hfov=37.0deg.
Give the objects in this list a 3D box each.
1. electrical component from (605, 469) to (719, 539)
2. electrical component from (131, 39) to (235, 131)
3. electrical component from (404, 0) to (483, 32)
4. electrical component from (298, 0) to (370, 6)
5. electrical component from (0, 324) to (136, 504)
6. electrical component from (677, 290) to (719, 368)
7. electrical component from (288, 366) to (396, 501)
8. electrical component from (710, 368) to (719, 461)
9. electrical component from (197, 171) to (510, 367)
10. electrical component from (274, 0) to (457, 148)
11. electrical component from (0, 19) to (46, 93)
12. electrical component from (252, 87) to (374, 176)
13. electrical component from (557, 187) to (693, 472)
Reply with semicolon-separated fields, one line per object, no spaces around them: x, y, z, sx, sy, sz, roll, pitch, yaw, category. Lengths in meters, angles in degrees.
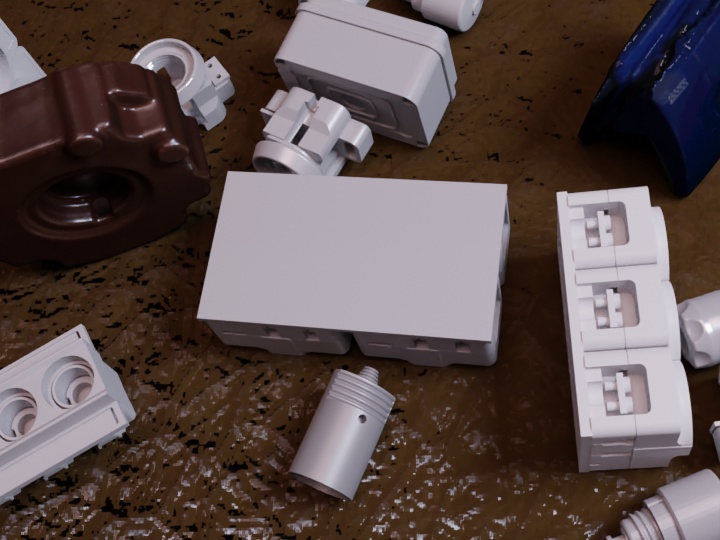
0.180;0.145;0.620;0.078;0.040;0.040;-22;65;1;electrical component
-0.136;-0.133;0.792;0.078;0.057;0.058;-36;65;-6;electrical component
0.056;-0.205;0.796;0.078;0.040;0.040;26;74;20;electrical component
-0.029;-0.231;0.821;0.079;0.044;0.077;16;71;17;electrical component
-0.215;0.102;0.702;0.121;0.063;0.078;-30;64;-3;electrical component
0.226;0.032;0.659;0.062;0.043;0.043;-19;65;1;electrical component
-0.009;0.098;0.675;0.043;0.043;0.081;19;71;18;electrical component
0.244;0.077;0.629;0.078;0.058;0.057;-11;68;7;electrical component
0.000;0.000;0.706;0.186;0.060;0.105;4;68;12;electrical component
0.006;-0.141;0.757;0.113;0.078;0.057;20;75;18;electrical component
-0.261;-0.110;0.754;0.062;0.150;0.089;9;69;15;electrical component
-0.039;-0.086;0.753;0.078;0.058;0.057;25;71;19;electrical component
0.156;0.036;0.645;0.062;0.089;0.150;-5;66;9;electrical component
